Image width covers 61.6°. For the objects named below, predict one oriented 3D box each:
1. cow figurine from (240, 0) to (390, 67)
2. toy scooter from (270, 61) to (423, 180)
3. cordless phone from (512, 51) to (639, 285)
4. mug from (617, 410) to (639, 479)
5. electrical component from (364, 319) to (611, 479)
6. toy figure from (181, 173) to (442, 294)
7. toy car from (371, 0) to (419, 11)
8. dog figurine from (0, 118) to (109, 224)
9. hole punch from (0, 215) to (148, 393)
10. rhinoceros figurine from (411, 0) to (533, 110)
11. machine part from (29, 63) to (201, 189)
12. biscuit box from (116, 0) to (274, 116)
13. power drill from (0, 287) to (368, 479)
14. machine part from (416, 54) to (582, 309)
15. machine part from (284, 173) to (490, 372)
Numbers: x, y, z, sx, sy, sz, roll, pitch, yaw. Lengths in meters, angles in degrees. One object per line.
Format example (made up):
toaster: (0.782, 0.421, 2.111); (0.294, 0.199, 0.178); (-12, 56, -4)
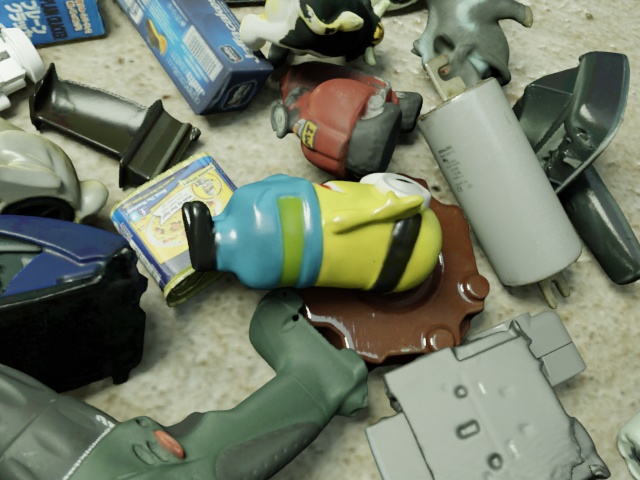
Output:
cow figurine: (0.015, -0.195, 0.481); (0.098, 0.068, 0.167); (21, 23, 34)
toy scooter: (0.011, -0.113, 0.470); (0.135, 0.075, 0.184); (20, 30, 11)
cordless phone: (0.243, -0.053, 0.473); (0.089, 0.146, 0.184); (-22, 73, -10)
mug: (0.312, 0.174, 0.443); (0.107, 0.080, 0.109); (-18, 79, -6)
electrical component: (0.103, 0.133, 0.368); (0.134, 0.058, 0.115); (-25, 60, 0)
toy figure: (-0.002, -0.002, 0.379); (0.180, 0.089, 0.082); (-6, 31, -17)
toy car: (0.123, -0.307, 0.597); (0.202, 0.056, 0.073); (-22, 69, -20)
dog figurine: (-0.268, -0.079, 0.409); (0.172, 0.121, 0.191); (0, 52, -37)
hole punch: (-0.182, 0.042, 0.364); (0.116, 0.142, 0.092); (-10, 45, -28)
rhinoceros figurine: (0.141, -0.207, 0.525); (0.112, 0.073, 0.190); (-13, 96, -22)
machine part: (-0.182, -0.096, 0.462); (0.139, 0.039, 0.084); (26, 71, -3)
biscuit box: (-0.129, -0.208, 0.493); (0.063, 0.059, 0.203); (-24, 75, -51)
power drill: (-0.071, 0.110, 0.336); (0.232, 0.086, 0.207); (42, 34, 9)
machine part: (0.155, -0.049, 0.469); (0.079, 0.079, 0.243); (-31, 96, -21)
machine part: (0.052, 0.024, 0.454); (0.179, 0.056, 0.179); (4, 68, -9)
